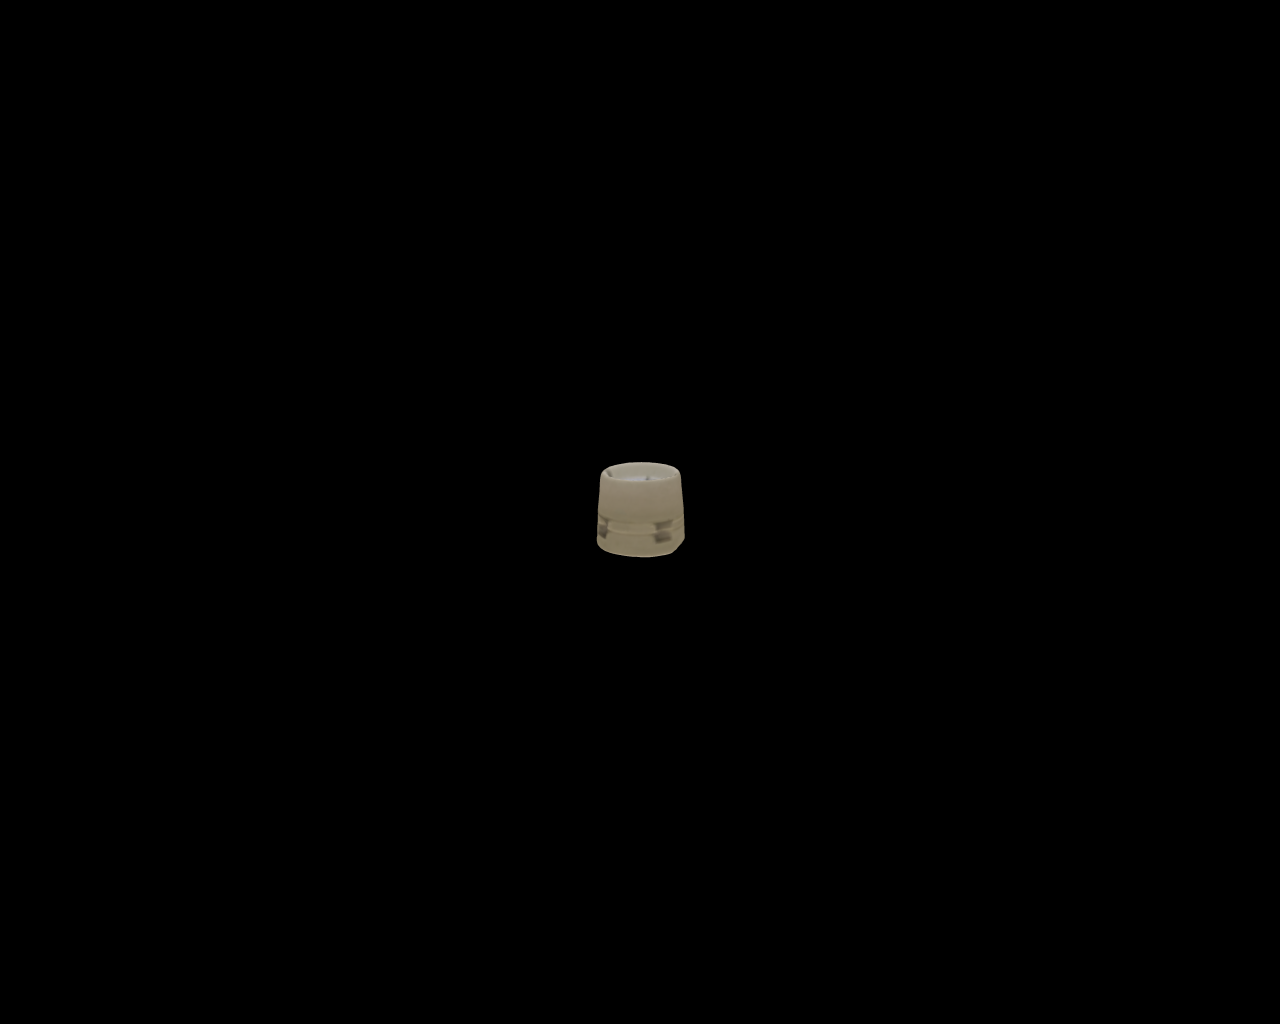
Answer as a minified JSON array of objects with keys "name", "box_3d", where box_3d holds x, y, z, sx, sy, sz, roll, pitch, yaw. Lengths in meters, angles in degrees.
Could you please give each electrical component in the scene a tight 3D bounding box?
[{"name":"electrical component","box_3d":[0.001,-0.003,0.650,0.055,0.047,0.055,0,17,0]}]
